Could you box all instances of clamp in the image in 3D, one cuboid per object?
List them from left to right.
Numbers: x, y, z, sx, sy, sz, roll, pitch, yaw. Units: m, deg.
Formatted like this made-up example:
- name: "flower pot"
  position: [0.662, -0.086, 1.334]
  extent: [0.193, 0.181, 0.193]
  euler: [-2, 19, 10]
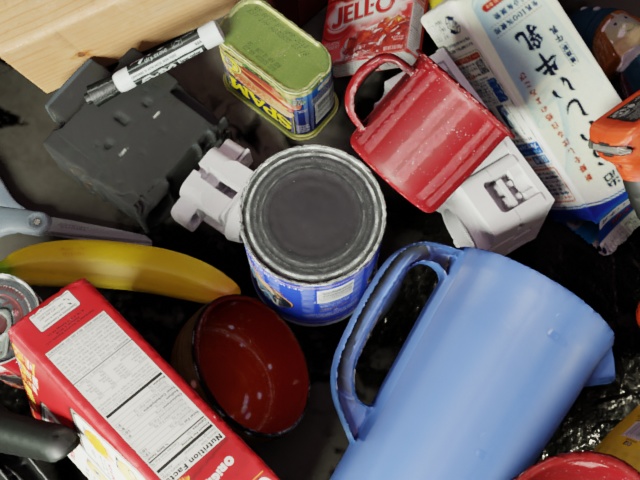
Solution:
- name: "clamp"
  position: [-0.233, 0.154, 0.781]
  extent: [0.210, 0.164, 0.036]
  euler: [25, 48, 32]

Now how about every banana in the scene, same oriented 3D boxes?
- name: "banana"
  position: [-0.160, 0.027, 0.837]
  extent: [0.197, 0.037, 0.069]
  euler: [3, 29, -3]

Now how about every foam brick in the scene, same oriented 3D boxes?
- name: "foam brick"
  position: [-0.010, -0.235, 0.923]
  extent: [0.078, 0.051, 0.053]
  euler: [-43, 74, -12]

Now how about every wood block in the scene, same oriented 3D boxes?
- name: "wood block"
  position: [-0.164, -0.212, 0.878]
  extent: [0.206, 0.090, 0.090]
  euler: [-22, 72, 8]

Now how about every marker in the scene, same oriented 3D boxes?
- name: "marker"
  position: [-0.131, -0.137, 0.839]
  extent: [0.121, 0.020, 0.020]
  euler: [-26, 72, 8]

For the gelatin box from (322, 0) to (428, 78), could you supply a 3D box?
- name: "gelatin box"
  position: [0.044, -0.179, 0.892]
  extent: [0.089, 0.030, 0.073]
  euler: [-3, 70, 36]

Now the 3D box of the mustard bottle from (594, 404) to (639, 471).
- name: "mustard bottle"
  position: [0.286, 0.115, 0.772]
  extent: [0.191, 0.096, 0.058]
  euler: [-43, 102, -12]

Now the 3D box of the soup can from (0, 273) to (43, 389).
- name: "soup can"
  position: [-0.230, 0.071, 0.802]
  extent: [0.068, 0.102, 0.068]
  euler: [-1, 72, 2]

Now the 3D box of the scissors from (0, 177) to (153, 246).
- name: "scissors"
  position: [-0.240, -0.031, 0.883]
  extent: [0.201, 0.016, 0.096]
  euler: [-5, 71, 0]

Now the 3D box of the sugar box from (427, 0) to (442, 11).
- name: "sugar box"
  position: [0.136, -0.202, 0.909]
  extent: [0.093, 0.048, 0.176]
  euler: [-24, 71, -6]

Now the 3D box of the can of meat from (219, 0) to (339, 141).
- name: "can of meat"
  position: [-0.035, -0.140, 0.875]
  extent: [0.102, 0.084, 0.057]
  euler: [38, 77, 13]

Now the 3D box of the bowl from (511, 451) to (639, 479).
- name: "bowl"
  position: [0.150, 0.212, 0.695]
  extent: [0.161, 0.055, 0.162]
  euler: [-1, 93, -23]

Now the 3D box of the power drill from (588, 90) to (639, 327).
- name: "power drill"
  position: [0.293, -0.035, 0.796]
  extent: [0.184, 0.057, 0.187]
  euler: [-33, 109, -14]

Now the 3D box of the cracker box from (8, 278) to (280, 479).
- name: "cracker box"
  position: [-0.115, 0.146, 0.737]
  extent: [0.214, 0.164, 0.072]
  euler: [43, 63, 15]

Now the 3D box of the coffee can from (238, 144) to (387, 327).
- name: "coffee can"
  position: [-0.005, 0.001, 0.794]
  extent: [0.103, 0.140, 0.103]
  euler: [0, 74, 0]

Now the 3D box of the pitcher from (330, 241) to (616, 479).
- name: "pitcher"
  position: [0.085, 0.129, 0.759]
  extent: [0.149, 0.145, 0.242]
  euler: [25, 75, 38]

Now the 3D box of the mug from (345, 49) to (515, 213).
- name: "mug"
  position: [0.067, -0.080, 0.747]
  extent: [0.117, 0.093, 0.081]
  euler: [38, 101, -25]
